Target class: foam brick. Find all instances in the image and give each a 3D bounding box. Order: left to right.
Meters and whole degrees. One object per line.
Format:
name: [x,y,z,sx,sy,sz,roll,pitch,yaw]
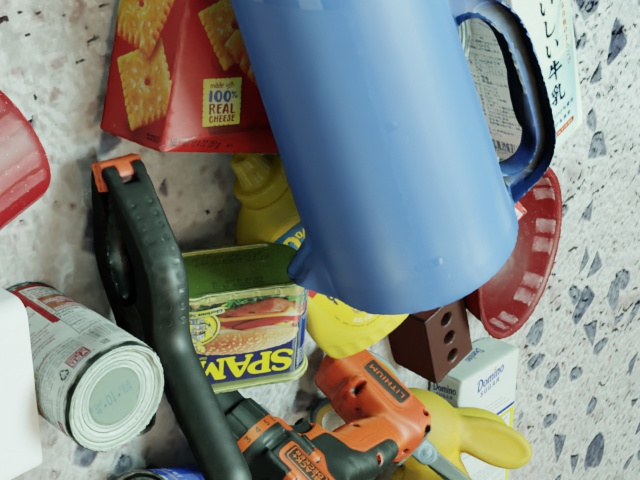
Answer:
foam brick: [0.095,0.077,0.939,0.053,0.051,0.078,-40,134,-28]

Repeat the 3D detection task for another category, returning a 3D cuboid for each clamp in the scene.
clamp: [-0.109,0.052,0.666,0.036,0.165,0.210,-18,98,-30]

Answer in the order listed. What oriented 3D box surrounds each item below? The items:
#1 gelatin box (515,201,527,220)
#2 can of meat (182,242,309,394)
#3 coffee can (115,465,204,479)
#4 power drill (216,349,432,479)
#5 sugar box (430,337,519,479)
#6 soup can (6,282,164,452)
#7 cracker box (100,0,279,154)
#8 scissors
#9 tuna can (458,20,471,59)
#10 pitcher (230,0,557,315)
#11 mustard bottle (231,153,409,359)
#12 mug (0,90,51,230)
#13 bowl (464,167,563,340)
gelatin box: [0.113,-0.017,0.878,0.089,0.073,0.030,-49,140,10]
can of meat: [-0.058,0.052,0.720,0.102,0.057,0.084,-7,127,-16]
coffee can: [-0.077,0.214,0.774,0.140,0.103,0.103,9,101,-50]
power drill: [-0.009,0.138,0.796,0.057,0.184,0.187,-51,167,31]
sugar box: [0.150,0.191,1.063,0.093,0.048,0.176,-22,120,-40]
soup can: [-0.148,0.073,0.627,0.068,0.102,0.068,-24,125,-40]
cracker box: [-0.037,-0.161,0.659,0.163,0.072,0.214,-3,110,-48]
scissors: [0.069,0.186,0.904,0.096,0.016,0.202,-34,93,-8]
tuna can: [0.077,-0.149,0.822,0.085,0.034,0.086,-24,125,-39]
pitcher: [0.037,-0.089,0.616,0.149,0.145,0.243,-57,139,-39]
mustard bottle: [-0.005,0.001,0.772,0.096,0.058,0.191,-37,128,4]
mug: [-0.194,-0.027,0.547,0.081,0.093,0.117,-45,167,-31]
bowl: [0.160,0.005,0.963,0.161,0.055,0.162,-29,127,-47]
